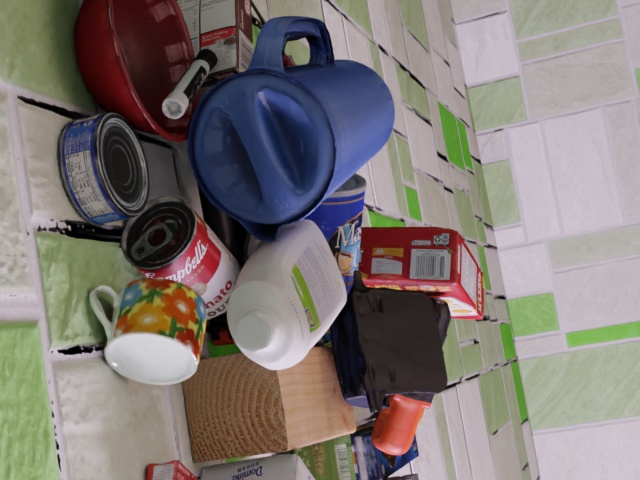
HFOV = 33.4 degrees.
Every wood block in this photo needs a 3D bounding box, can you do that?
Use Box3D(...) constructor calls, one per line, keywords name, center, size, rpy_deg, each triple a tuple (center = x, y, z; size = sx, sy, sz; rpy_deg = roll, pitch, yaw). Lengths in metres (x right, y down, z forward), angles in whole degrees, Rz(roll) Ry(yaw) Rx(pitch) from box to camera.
Box3D(name="wood block", center=(-0.042, 0.151, 1.006), size=(0.205, 0.091, 0.090), rpy_deg=(15, 64, -71))

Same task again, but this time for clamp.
Box3D(name="clamp", center=(-0.092, 0.013, 1.024), size=(0.120, 0.039, 0.171), rpy_deg=(50, 33, -55))

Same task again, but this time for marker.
Box3D(name="marker", center=(-0.109, -0.135, 0.907), size=(0.121, 0.020, 0.020), rpy_deg=(-73, 147, -59))

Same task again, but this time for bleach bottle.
Box3D(name="bleach bottle", center=(-0.034, 0.046, 0.901), size=(0.102, 0.068, 0.250), rpy_deg=(64, 11, -2))

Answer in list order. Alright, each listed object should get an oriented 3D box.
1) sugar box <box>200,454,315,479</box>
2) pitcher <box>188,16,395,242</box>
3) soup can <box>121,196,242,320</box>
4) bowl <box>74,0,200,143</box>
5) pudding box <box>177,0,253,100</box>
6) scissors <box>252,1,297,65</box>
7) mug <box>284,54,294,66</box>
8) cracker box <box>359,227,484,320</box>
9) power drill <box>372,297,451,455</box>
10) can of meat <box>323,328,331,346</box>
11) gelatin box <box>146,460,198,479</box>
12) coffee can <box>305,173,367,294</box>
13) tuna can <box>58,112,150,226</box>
Box3D(name="sugar box", center=(-0.032, 0.259, 0.962), size=(0.048, 0.093, 0.176), rpy_deg=(-85, 157, -46))
Box3D(name="pitcher", center=(-0.011, -0.112, 0.980), size=(0.145, 0.149, 0.242), rpy_deg=(49, 24, 1))
Box3D(name="soup can", center=(-0.114, 0.018, 0.901), size=(0.102, 0.069, 0.068), rpy_deg=(55, 29, -53))
Box3D(name="bowl", center=(-0.158, -0.155, 0.892), size=(0.162, 0.055, 0.162), rpy_deg=(-11, 90, -73))
Box3D(name="pudding box", center=(-0.111, -0.190, 1.011), size=(0.039, 0.090, 0.113), rpy_deg=(44, 38, -59))
Box3D(name="scissors", center=(-0.031, -0.204, 1.307), size=(0.201, 0.016, 0.096), rpy_deg=(55, 8, -26))
Box3D(name="mug", center=(-0.062, -0.133, 1.143), size=(0.093, 0.082, 0.117), rpy_deg=(-75, 148, -55))
Box3D(name="cracker box", center=(0.102, 0.042, 1.282), size=(0.213, 0.164, 0.072), rpy_deg=(42, 51, -68))
Box3D(name="power drill", center=(0.085, 0.142, 1.264), size=(0.188, 0.057, 0.184), rpy_deg=(-152, -99, -73))
Box3D(name="can of meat", center=(0.024, 0.146, 1.221), size=(0.102, 0.057, 0.084), rpy_deg=(-35, -116, 61))
Box3D(name="gelatin box", center=(-0.108, 0.226, 0.844), size=(0.089, 0.030, 0.073), rpy_deg=(58, 27, -47))
Box3D(name="coffee can", center=(-0.007, 0.001, 1.126), size=(0.102, 0.103, 0.140), rpy_deg=(-51, 147, -68))
Box3D(name="tuna can", center=(-0.167, -0.056, 0.835), size=(0.086, 0.034, 0.086), rpy_deg=(-11, 90, -73))
